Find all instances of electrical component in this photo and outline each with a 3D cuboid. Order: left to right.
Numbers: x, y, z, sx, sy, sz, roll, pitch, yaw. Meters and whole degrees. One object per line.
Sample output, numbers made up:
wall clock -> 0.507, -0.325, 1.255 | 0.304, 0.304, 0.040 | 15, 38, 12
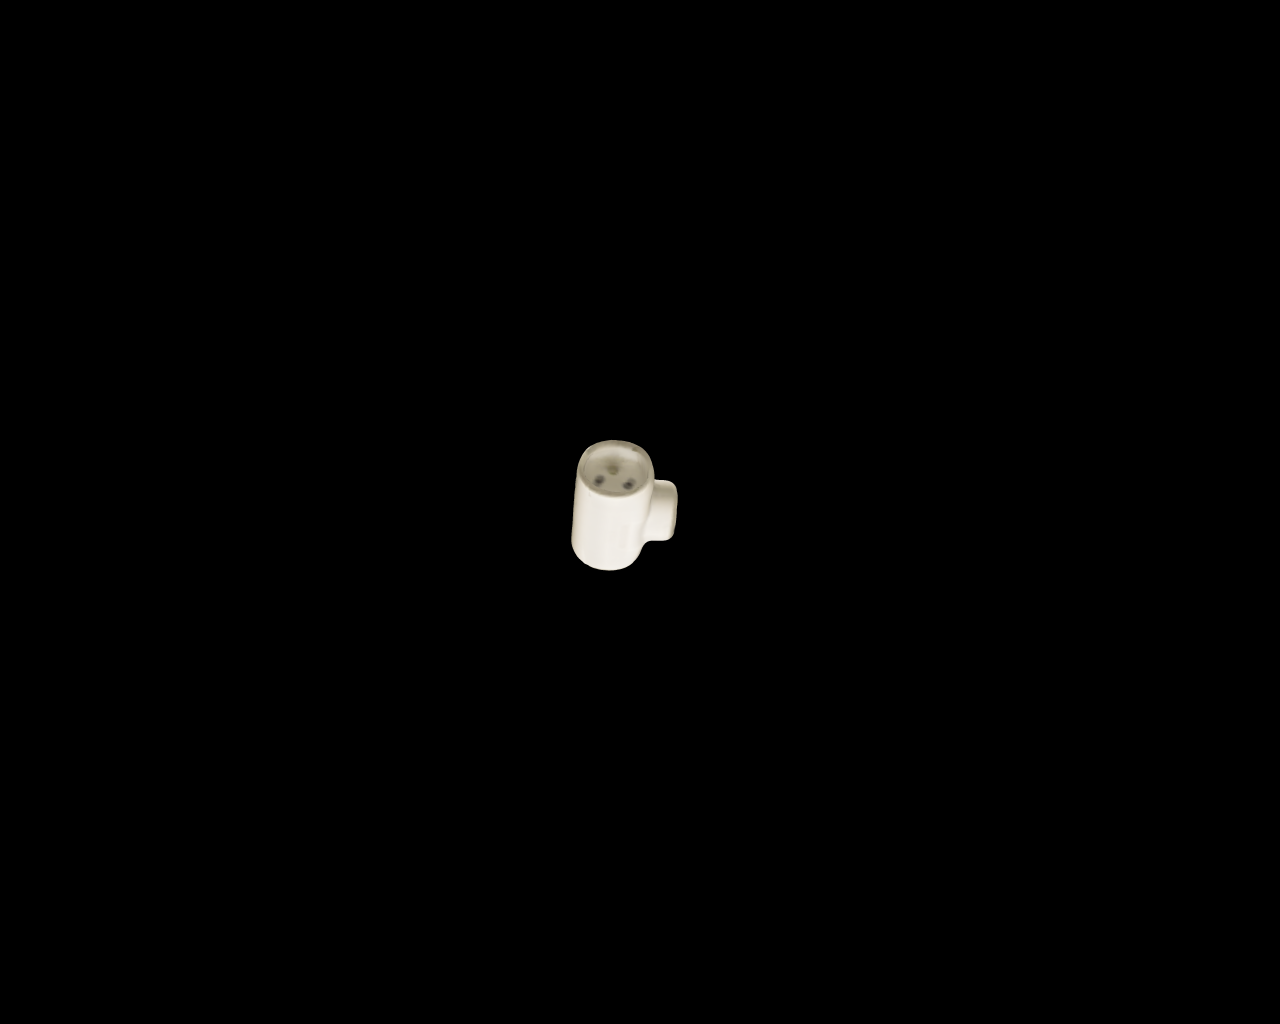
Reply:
electrical component -> 0.001, -0.003, 0.650 | 0.079, 0.043, 0.077 | 3, -37, -4
